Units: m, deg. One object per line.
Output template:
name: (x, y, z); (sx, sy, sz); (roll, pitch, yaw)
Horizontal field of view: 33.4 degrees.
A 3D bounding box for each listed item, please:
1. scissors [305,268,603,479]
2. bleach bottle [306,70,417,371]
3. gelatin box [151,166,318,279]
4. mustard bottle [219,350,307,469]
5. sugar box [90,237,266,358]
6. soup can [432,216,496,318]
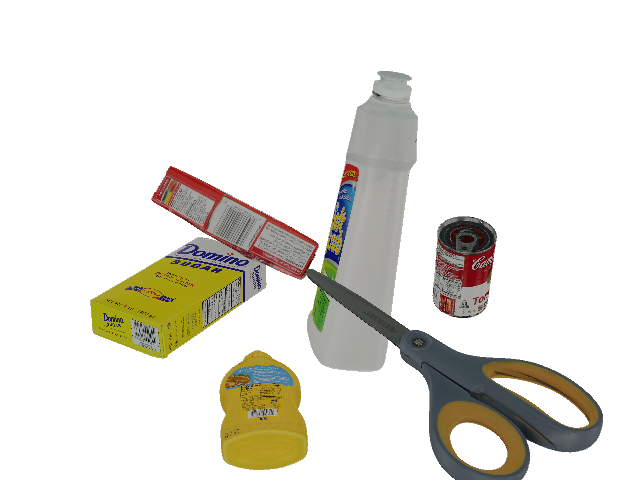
scissors: (0.049, 0.073, 0.574); (0.202, 0.016, 0.096); (21, 42, 29)
bleach bottle: (0.040, -0.020, 0.908); (0.068, 0.251, 0.102); (6, 21, -9)
gelatin box: (-0.055, -0.011, 0.697); (0.089, 0.030, 0.073); (28, 0, -40)
mustard bottle: (-0.070, 0.187, 1.252); (0.096, 0.058, 0.191); (-5, 28, -4)
sugar box: (-0.141, 0.054, 1.095); (0.093, 0.048, 0.175); (16, 32, 27)
soup can: (0.167, 0.032, 1.251); (0.068, 0.102, 0.068); (0, 38, 0)
